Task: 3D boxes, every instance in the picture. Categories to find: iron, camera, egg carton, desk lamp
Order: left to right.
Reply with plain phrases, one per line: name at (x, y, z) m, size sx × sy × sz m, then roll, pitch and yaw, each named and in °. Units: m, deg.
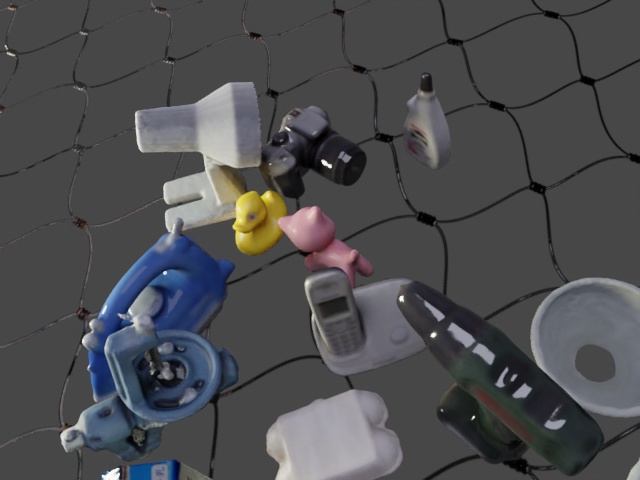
iron at (-0.237, 0.092, 0.766) m, size 0.118 × 0.142 × 0.259 m, roll 27°, pitch 67°, yaw 25°
desk lamp at (-0.167, -0.123, 0.845) m, size 0.203 × 0.214 × 0.118 m, roll -15°, pitch 56°, yaw 1°
camera at (-0.008, -0.134, 0.889) m, size 0.136 × 0.101 × 0.143 m, roll 33°, pitch 69°, yaw 27°
egg carton at (0.015, 0.239, 0.668) m, size 0.150 × 0.069 × 0.107 m, roll -20°, pitch 57°, yaw -2°

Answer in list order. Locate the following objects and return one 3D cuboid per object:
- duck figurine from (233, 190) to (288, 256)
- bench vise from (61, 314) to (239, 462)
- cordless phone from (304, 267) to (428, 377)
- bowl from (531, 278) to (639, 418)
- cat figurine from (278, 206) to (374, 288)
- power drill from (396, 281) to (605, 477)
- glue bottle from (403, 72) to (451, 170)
duck figurine at (-0.095, -0.039, 0.855) m, size 0.077 × 0.086 × 0.105 m, roll 20°, pitch 64°, yaw 22°
bench vise at (-0.205, 0.177, 0.659) m, size 0.121 × 0.220 × 0.208 m, roll 32°, pitch 69°, yaw 27°
cordless phone at (0.057, 0.083, 0.689) m, size 0.147 × 0.185 × 0.094 m, roll -20°, pitch 56°, yaw -2°
bowl at (0.329, 0.134, 0.671) m, size 0.167 × 0.075 × 0.167 m, roll -5°, pitch 57°, yaw 8°
cat figurine at (0.007, 0.003, 0.790) m, size 0.127 × 0.118 × 0.067 m, roll 33°, pitch 69°, yaw 27°
power drill at (0.174, 0.158, 0.605) m, size 0.229 × 0.209 × 0.076 m, roll 37°, pitch 71°, yaw 28°
glue bottle at (0.156, -0.180, 0.844) m, size 0.078 × 0.173 × 0.037 m, roll 37°, pitch 71°, yaw 28°
